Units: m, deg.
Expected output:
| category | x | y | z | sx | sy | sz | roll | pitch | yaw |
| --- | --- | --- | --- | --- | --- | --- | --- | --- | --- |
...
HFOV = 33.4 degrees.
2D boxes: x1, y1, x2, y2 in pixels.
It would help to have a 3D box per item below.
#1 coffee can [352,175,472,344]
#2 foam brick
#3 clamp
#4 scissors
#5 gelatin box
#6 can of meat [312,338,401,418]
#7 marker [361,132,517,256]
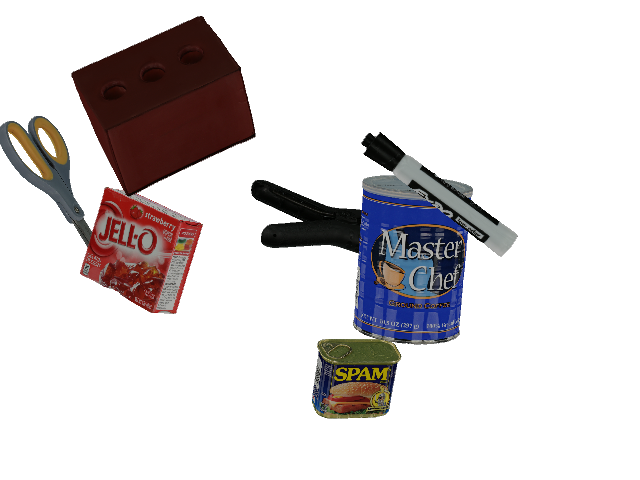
| category | x | y | z | sx | sy | sz | roll | pitch | yaw |
| --- | --- | --- | --- | --- | --- | --- | --- | --- | --- |
| coffee can | 0.086 | 0.015 | 1.002 | 0.103 | 0.140 | 0.103 | 3 | 12 | -1 |
| foam brick | -0.082 | -0.071 | 0.562 | 0.078 | 0.053 | 0.051 | -27 | -35 | -11 |
| clamp | 0.020 | -0.012 | 1.209 | 0.210 | 0.036 | 0.164 | 14 | 21 | -6 |
| scissors | -0.246 | -0.044 | 1.066 | 0.016 | 0.201 | 0.096 | -25 | 27 | 22 |
| gelatin box | -0.138 | 0.007 | 0.815 | 0.089 | 0.073 | 0.030 | 24 | 10 | 35 |
| can of meat | 0.042 | 0.172 | 1.327 | 0.102 | 0.084 | 0.057 | 2 | 24 | -15 |
| marker | 0.078 | -0.033 | 0.714 | 0.121 | 0.020 | 0.020 | 37 | 0 | 1 |
